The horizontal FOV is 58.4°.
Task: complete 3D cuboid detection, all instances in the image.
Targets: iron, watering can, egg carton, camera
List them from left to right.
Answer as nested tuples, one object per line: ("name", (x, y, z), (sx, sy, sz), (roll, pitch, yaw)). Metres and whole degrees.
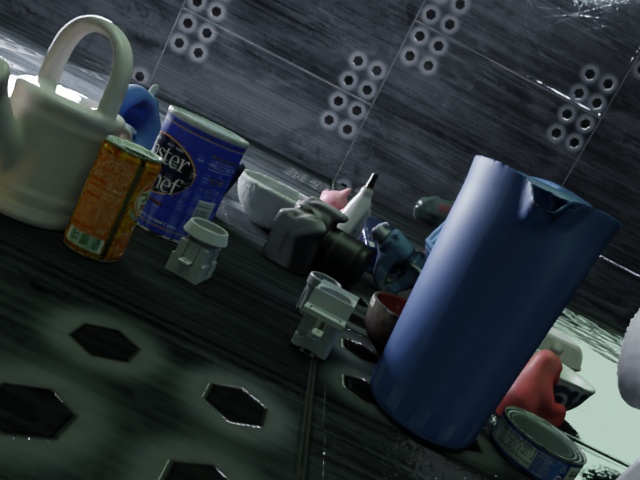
("watering can", (-0.238, -0.114, 0.529), (0.101, 0.194, 0.173), (27, 10, 0))
("iron", (-0.274, -0.150, 0.772), (0.119, 0.141, 0.258), (26, 10, -8))
("camera", (0.008, 0.003, 0.848), (0.136, 0.101, 0.143), (29, 10, 12))
("egg carton", (0.376, 0.181, 0.993), (0.150, 0.069, 0.107), (25, 10, -14))

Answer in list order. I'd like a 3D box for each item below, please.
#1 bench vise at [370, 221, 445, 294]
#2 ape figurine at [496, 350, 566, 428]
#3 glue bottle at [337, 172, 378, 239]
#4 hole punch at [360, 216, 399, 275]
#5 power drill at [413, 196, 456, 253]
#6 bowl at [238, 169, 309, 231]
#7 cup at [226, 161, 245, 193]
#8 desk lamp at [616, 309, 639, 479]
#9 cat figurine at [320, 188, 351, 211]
("bench vise", (0.197, 0.012, 0.953), (0.208, 0.219, 0.121), (24, 10, -17))
("ape figurine", (0.243, 0.168, 0.647), (0.076, 0.092, 0.077), (21, 12, -33))
("glue bottle", (0.055, -0.035, 0.953), (0.037, 0.173, 0.078), (31, 11, 22))
("hole punch", (0.118, 0.015, 1.104), (0.109, 0.091, 0.101), (22, 11, -26))
("power drill", (0.271, 0.020, 1.140), (0.229, 0.208, 0.076), (32, 11, 24))
("bowl", (-0.078, -0.056, 1.000), (0.167, 0.075, 0.167), (26, 10, -5))
("cup", (-0.182, -0.096, 0.870), (0.118, 0.095, 0.091), (16, 14, -47))
("desk lamp", (0.369, 0.183, 0.547), (0.118, 0.213, 0.202), (20, 12, -36))
("cat figurine", (0.026, -0.052, 1.127), (0.067, 0.118, 0.127), (24, 10, -15))
